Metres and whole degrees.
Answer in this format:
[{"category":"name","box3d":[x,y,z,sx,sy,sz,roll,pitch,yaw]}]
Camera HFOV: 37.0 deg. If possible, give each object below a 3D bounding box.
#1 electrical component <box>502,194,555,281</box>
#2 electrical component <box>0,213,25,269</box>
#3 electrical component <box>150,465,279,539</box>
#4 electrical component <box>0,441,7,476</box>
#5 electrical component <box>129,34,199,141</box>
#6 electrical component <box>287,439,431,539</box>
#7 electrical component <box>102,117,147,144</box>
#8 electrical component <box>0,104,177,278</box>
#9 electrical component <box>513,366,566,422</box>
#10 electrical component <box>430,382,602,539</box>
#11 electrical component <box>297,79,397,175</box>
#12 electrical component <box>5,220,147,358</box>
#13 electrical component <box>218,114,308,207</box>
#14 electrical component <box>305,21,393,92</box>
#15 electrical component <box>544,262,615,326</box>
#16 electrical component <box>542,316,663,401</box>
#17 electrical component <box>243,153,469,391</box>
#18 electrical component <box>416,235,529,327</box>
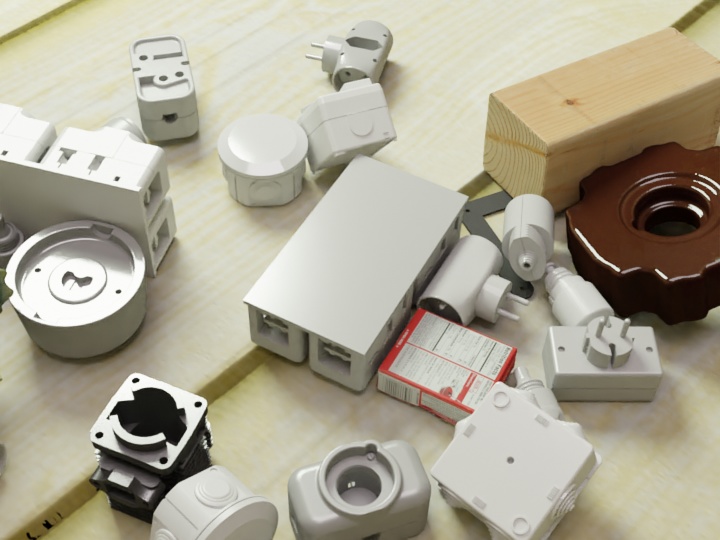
[{"category":"electrical component","box3d":[0.141,-0.025,0.902,0.043,0.043,0.081,8,34,5]},{"category":"electrical component","box3d":[-0.296,-0.024,0.894,0.035,0.061,0.035,1,50,-1]},{"category":"electrical component","box3d":[-0.098,0.176,0.722,0.080,0.080,0.051,-37,54,-28]},{"category":"electrical component","box3d":[-0.308,0.142,0.766,0.077,0.044,0.079,20,53,15]},{"category":"electrical component","box3d":[-0.186,-0.170,1.022,0.054,0.059,0.095,-10,51,-10]},{"category":"electrical component","box3d":[-0.001,0.159,0.751,0.095,0.059,0.053,-14,52,-13]},{"category":"electrical component","box3d":[-0.227,-0.108,0.978,0.045,0.045,0.055,31,55,22]},{"category":"electrical component","box3d":[-0.254,-0.070,0.906,0.186,0.105,0.060,13,51,9]},{"category":"electrical component","box3d":[0.132,0.100,0.821,0.035,0.035,0.061,-10,49,-10]},{"category":"electrical component","box3d":[0.109,0.139,0.759,0.100,0.048,0.099,35,82,24]},{"category":"electrical component","box3d":[-0.016,-0.129,0.971,0.062,0.096,0.061,-16,88,-19]},{"category":"electrical component","box3d":[-0.223,0.020,0.860,0.108,0.060,0.108,1,50,-1]},{"category":"electrical component","box3d":[-0.087,-0.099,0.971,0.080,0.051,0.080,1,50,-1]},{"category":"electrical component","box3d":[-0.014,-0.212,1.072,0.079,0.043,0.077,13,51,9]},{"category":"electrical component","box3d":[0.175,0.024,0.882,0.040,0.040,0.078,-19,51,-16]},{"category":"electrical component","box3d":[0.189,0.061,0.828,0.083,0.075,0.047,0,50,-1]},{"category":"electrical component","box3d":[0.000,0.000,0.884,0.105,0.060,0.186,23,53,17]},{"category":"electrical component","box3d":[0.098,0.019,0.881,0.079,0.044,0.077,24,53,17]}]
